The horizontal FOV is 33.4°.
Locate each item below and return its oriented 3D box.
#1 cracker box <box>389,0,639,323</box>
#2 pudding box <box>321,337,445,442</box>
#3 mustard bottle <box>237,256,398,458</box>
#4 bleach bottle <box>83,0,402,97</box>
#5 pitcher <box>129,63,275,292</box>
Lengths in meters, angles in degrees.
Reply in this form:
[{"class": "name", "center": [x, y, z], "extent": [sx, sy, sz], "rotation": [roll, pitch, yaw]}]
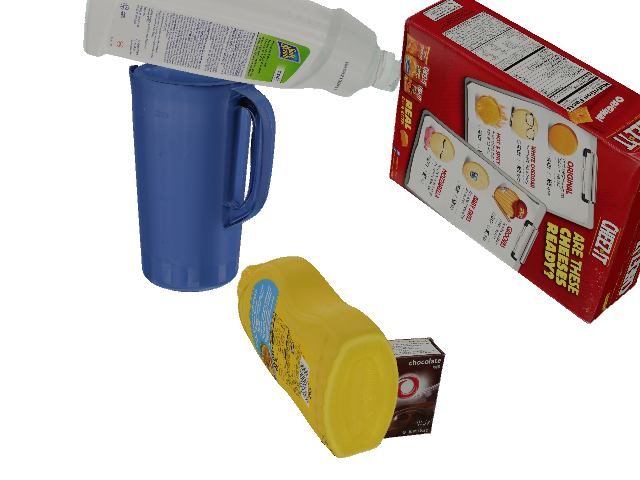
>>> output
[{"class": "cracker box", "center": [0.154, -0.065, 0.803], "extent": [0.072, 0.164, 0.214], "rotation": [-34, 56, -29]}, {"class": "pudding box", "center": [0.054, 0.139, 0.995], "extent": [0.113, 0.090, 0.039], "rotation": [-4, 28, -21]}, {"class": "mustard bottle", "center": [-0.014, 0.066, 0.769], "extent": [0.058, 0.096, 0.192], "rotation": [-13, 29, -23]}, {"class": "bleach bottle", "center": [-0.059, -0.163, 0.858], "extent": [0.250, 0.068, 0.103], "rotation": [15, -29, -8]}, {"class": "pitcher", "center": [-0.131, -0.069, 1.148], "extent": [0.145, 0.243, 0.149], "rotation": [-1, 22, -10]}]
